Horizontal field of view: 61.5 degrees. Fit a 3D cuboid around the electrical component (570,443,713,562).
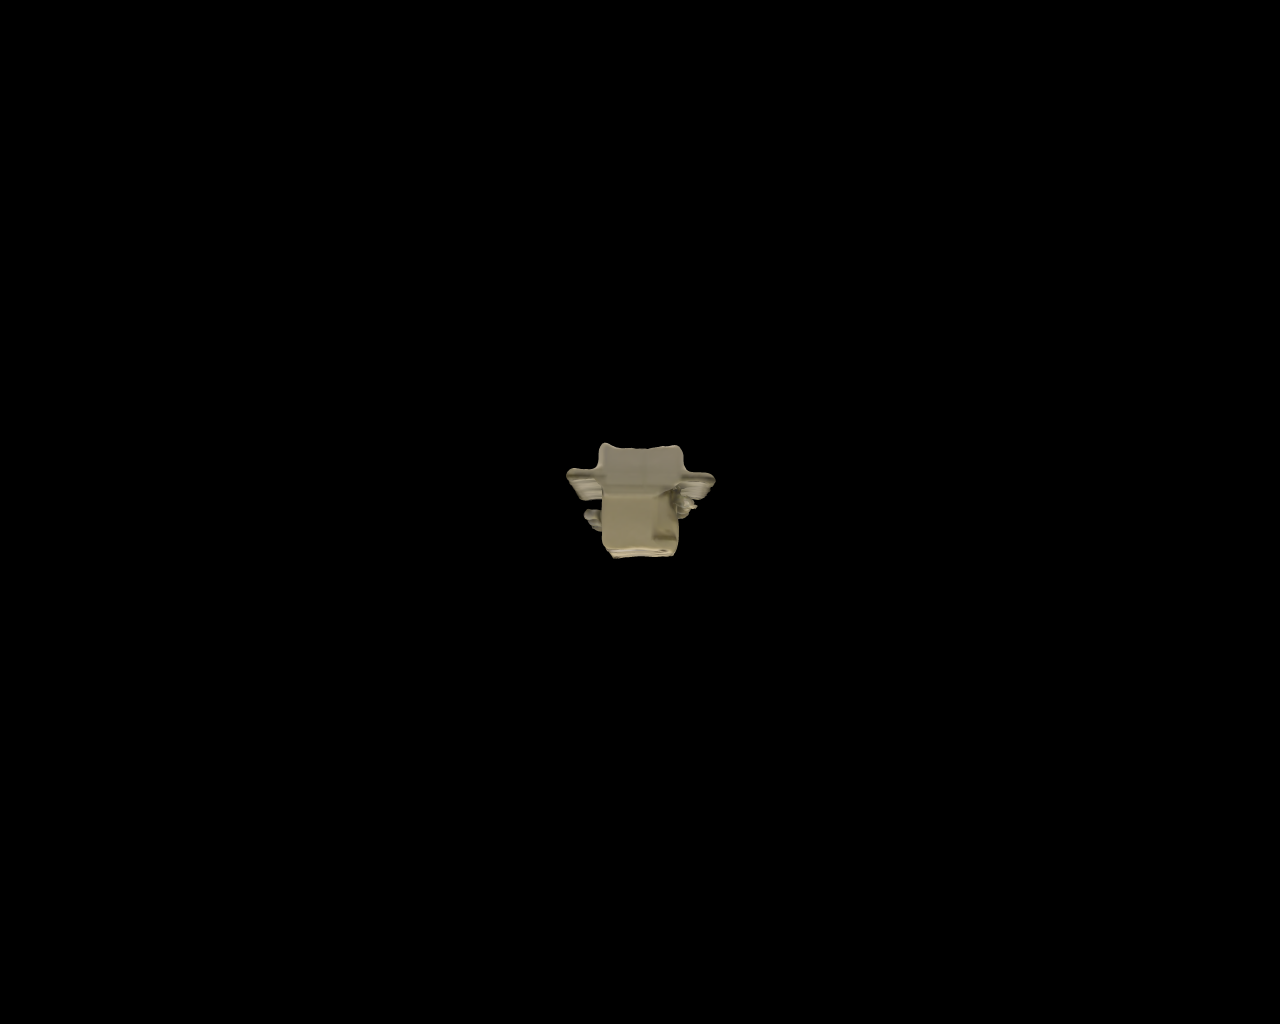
[{"bbox_3d":[0.001,-0.003,0.650,0.079,0.063,0.121,0,-4,0],"label":"electrical component"}]
